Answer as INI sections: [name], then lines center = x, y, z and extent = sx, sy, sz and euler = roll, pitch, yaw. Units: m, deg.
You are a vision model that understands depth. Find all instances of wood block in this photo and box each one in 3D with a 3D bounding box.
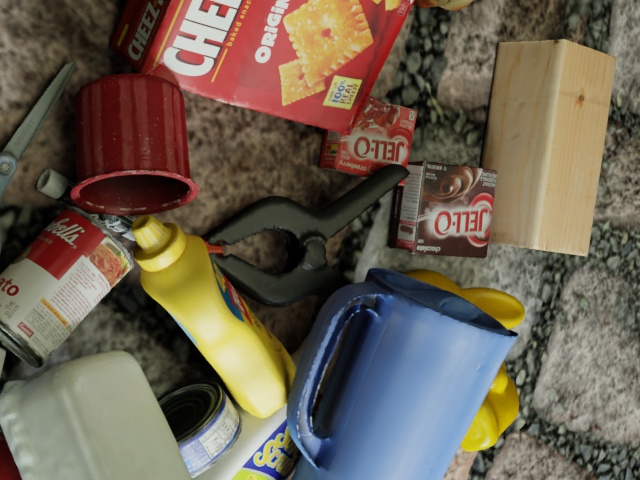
[wood block]
center = 0.229, -0.093, 1.094
extent = 0.090, 0.090, 0.206
euler = 8, 91, -39

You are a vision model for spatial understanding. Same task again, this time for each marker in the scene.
[marker]
center = -0.165, -0.019, 0.828
extent = 0.121, 0.020, 0.020
euler = 32, 76, -38

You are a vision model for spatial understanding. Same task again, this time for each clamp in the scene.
[clamp]
center = -0.006, 0.001, 0.927
extent = 0.209, 0.036, 0.164
euler = 9, 82, -26

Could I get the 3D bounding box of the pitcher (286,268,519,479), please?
[pitcher]
center = 0.048, 0.151, 0.883
extent = 0.145, 0.149, 0.243
euler = -15, 128, -79

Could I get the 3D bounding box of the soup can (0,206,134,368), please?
[soup can]
center = -0.195, 0.034, 0.780
extent = 0.102, 0.069, 0.068
euler = -50, 123, -22

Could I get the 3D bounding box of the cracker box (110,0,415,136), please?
[cracker box]
center = -0.033, -0.186, 0.844
extent = 0.213, 0.072, 0.164
euler = 10, 114, -41

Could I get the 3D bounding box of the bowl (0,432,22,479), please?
[bowl]
center = -0.235, 0.221, 0.751
extent = 0.161, 0.055, 0.162
euler = -3, 98, -21

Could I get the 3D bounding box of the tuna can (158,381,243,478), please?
[tuna can]
center = -0.107, 0.152, 0.855
extent = 0.086, 0.086, 0.033
euler = -42, 117, -28

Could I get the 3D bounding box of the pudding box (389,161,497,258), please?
[pudding box]
center = 0.123, -0.030, 1.048
extent = 0.113, 0.039, 0.090
euler = 4, 94, -40

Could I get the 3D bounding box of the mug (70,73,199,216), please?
[mug]
center = -0.137, -0.068, 0.800
extent = 0.117, 0.093, 0.081
euler = 53, 29, -71

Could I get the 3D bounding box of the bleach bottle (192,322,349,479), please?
[bleach bottle]
center = -0.043, 0.157, 0.918
extent = 0.250, 0.068, 0.102
euler = -48, 140, -26

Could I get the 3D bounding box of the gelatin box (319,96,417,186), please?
[gelatin box]
center = 0.046, -0.093, 0.983
extent = 0.089, 0.030, 0.073
euler = 12, 89, -39

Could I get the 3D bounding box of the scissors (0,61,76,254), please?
[scissors]
center = -0.246, -0.052, 0.760
extent = 0.096, 0.016, 0.202
euler = 23, 81, -39

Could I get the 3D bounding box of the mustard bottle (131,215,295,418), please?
[mustard bottle]
center = -0.089, 0.052, 0.840
extent = 0.058, 0.096, 0.191
euler = -33, 125, 1
